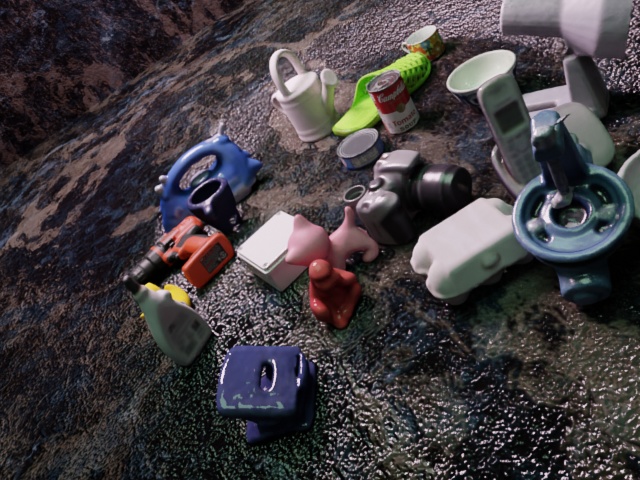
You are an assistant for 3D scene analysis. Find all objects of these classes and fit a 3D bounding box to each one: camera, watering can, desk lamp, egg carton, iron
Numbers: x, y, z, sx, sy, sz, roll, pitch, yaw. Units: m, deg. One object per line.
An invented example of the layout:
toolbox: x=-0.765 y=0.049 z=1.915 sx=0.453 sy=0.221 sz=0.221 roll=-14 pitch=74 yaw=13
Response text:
camera: x=0.141 y=-0.074 z=0.844 sx=0.136 sy=0.101 sz=0.143 roll=6 pitch=50 yaw=44
watering can: x=-0.035 y=-0.315 z=1.207 sx=0.172 sy=0.195 sz=0.101 roll=-18 pitch=37 yaw=22
desk lamp: x=0.351 y=-0.266 z=0.808 sx=0.202 sy=0.214 sz=0.118 roll=-4 pitch=44 yaw=37
egg carton: x=0.193 y=0.013 z=0.720 sx=0.150 sy=0.070 sz=0.107 roll=-33 pitch=34 yaw=1
iron: x=-0.255 y=-0.123 z=1.198 sx=0.258 sy=0.142 sz=0.118 roll=-39 pitch=34 yaw=-7

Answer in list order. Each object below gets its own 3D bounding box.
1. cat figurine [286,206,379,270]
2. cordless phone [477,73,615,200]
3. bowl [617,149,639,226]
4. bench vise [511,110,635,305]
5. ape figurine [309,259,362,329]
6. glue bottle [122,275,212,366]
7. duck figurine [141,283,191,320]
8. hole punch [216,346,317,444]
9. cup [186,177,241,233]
cat figurine: x=0.008 y=0.003 z=0.844 sx=0.128 sy=0.118 sz=0.067 roll=-37 pitch=34 yaw=-4
cordless phone: x=0.285 y=-0.146 z=0.738 sx=0.147 sy=0.185 sz=0.094 roll=-33 pitch=34 yaw=1
bowl: x=0.411 y=-0.046 z=0.608 sx=0.167 sy=0.075 sz=0.167 roll=-22 pitch=35 yaw=17
bench vise: x=0.257 y=-0.064 z=0.628 sx=0.121 sy=0.220 sz=0.207 roll=-23 pitch=35 yaw=15
ape figurine: x=0.013 y=0.065 z=0.785 sx=0.078 sy=0.092 sz=0.076 roll=-33 pitch=34 yaw=1
glue bottle: x=-0.236 y=0.112 z=0.860 sx=0.037 sy=0.174 sz=0.078 roll=0 pitch=47 yaw=40
duck figurine: x=-0.272 y=0.108 z=0.973 sx=0.077 sy=0.086 sz=0.104 roll=-19 pitch=36 yaw=20
hole punch: x=-0.063 y=0.179 z=0.707 sx=0.101 sy=0.091 sz=0.108 roll=-21 pitch=36 yaw=18
cup: x=-0.194 y=-0.054 z=1.103 sx=0.091 sy=0.095 sz=0.117 roll=-30 pitch=34 yaw=6
